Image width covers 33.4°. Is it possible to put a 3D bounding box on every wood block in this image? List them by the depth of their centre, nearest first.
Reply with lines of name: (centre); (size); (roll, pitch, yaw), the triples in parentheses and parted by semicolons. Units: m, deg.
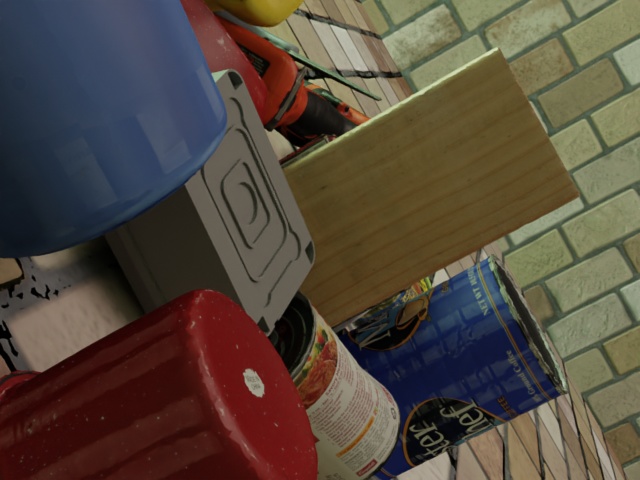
wood block: (0.032, -0.019, 0.609); (0.090, 0.206, 0.090); (60, 13, -3)

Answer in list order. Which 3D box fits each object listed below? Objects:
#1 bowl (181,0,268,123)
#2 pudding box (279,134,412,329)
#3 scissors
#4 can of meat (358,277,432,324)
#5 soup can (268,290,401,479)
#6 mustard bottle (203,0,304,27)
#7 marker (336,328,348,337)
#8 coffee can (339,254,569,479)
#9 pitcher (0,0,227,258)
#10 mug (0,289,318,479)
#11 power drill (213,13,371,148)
bowl: (-0.079, -0.106, 0.620); (0.162, 0.055, 0.162); (52, 0, -1)
pudding box: (-0.004, 0.001, 0.692); (0.113, 0.090, 0.039); (62, 14, 2)
scissors: (-0.031, -0.152, 0.875); (0.202, 0.016, 0.096); (32, -1, 12)
can of meat: (0.060, 0.046, 0.924); (0.083, 0.057, 0.102); (47, 18, -39)
soup can: (-0.008, 0.079, 0.556); (0.102, 0.068, 0.068); (50, 17, -42)
mustard bottle: (-0.077, -0.214, 0.799); (0.058, 0.096, 0.192); (27, -4, -41)
marker: (0.032, 0.089, 0.805); (0.121, 0.020, 0.020); (44, 21, -53)
coffee can: (0.078, 0.087, 0.708); (0.102, 0.140, 0.103); (56, 14, -22)
pitcher: (-0.117, -0.122, 0.355); (0.144, 0.149, 0.243); (-42, 119, -33)
mug: (-0.048, 0.079, 0.368); (0.117, 0.081, 0.093); (57, 13, -16)
power drill: (-0.032, -0.110, 0.813); (0.185, 0.057, 0.187); (33, 6, 31)
